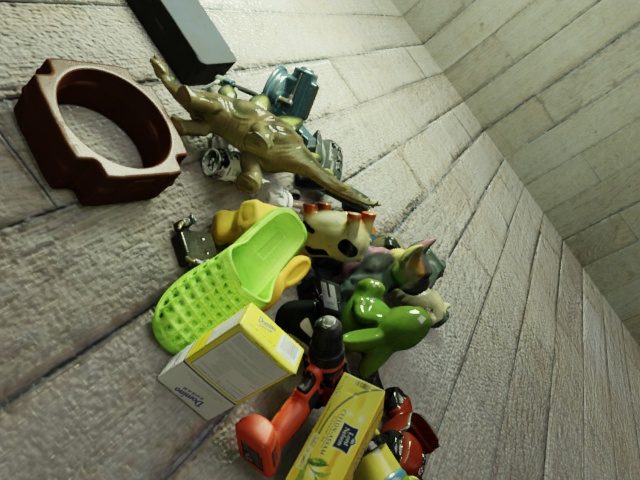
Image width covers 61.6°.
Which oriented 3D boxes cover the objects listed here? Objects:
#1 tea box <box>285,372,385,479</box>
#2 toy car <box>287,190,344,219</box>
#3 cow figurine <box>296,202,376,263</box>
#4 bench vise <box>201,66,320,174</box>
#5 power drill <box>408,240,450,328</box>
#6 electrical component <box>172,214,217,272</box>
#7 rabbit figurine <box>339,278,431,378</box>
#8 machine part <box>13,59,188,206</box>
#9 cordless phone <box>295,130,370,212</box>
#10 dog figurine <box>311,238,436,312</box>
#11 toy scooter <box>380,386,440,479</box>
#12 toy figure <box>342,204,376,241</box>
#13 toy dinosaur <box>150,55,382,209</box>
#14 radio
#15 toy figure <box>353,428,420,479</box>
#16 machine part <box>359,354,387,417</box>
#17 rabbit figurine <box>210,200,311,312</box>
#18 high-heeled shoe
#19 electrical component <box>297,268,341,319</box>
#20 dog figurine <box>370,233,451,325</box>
[{"bbox_3d":[0.025,0.283,0.741,0.068,0.098,0.169,20,57,19],"label":"tea box"},{"bbox_3d":[-0.002,-0.045,1.113,0.202,0.053,0.089,21,49,-43],"label":"toy car"},{"bbox_3d":[-0.002,-0.003,0.962,0.085,0.195,0.127,-2,101,-56],"label":"cow figurine"},{"bbox_3d":[-0.112,-0.258,1.086,0.241,0.223,0.129,25,27,9],"label":"bench vise"},{"bbox_3d":[0.225,0.081,1.267,0.232,0.086,0.207,48,28,-9],"label":"power drill"},{"bbox_3d":[-0.189,0.013,0.822,0.078,0.045,0.102,10,53,-46],"label":"electrical component"},{"bbox_3d":[0.101,0.142,0.894,0.159,0.170,0.121,-38,103,-27],"label":"rabbit figurine"},{"bbox_3d":[-0.312,-0.153,0.778,0.201,0.087,0.201,-17,76,-56],"label":"machine part"},{"bbox_3d":[0.040,-0.145,1.196,0.184,0.088,0.147,27,41,-21],"label":"cordless phone"},{"bbox_3d":[0.109,0.037,1.027,0.108,0.219,0.191,-12,72,-59],"label":"dog figurine"},{"bbox_3d":[0.155,0.354,0.933,0.135,0.075,0.184,47,28,-14],"label":"toy scooter"},{"bbox_3d":[0.095,-0.030,1.215,0.057,0.064,0.154,48,21,-68],"label":"toy figure"},{"bbox_3d":[-0.095,-0.173,0.938,0.471,0.105,0.198,38,34,-3],"label":"toy dinosaur"},{"bbox_3d":[-0.277,-0.426,1.086,0.229,0.073,0.131,58,31,1],"label":"radio"},{"bbox_3d":[0.092,0.355,0.803,0.082,0.089,0.180,9,32,-52],"label":"toy figure"},{"bbox_3d":[0.092,0.238,0.958,0.139,0.039,0.084,-96,160,-55],"label":"machine part"},{"bbox_3d":[-0.099,0.037,0.883,0.162,0.122,0.173,24,56,-53],"label":"rabbit figurine"},{"bbox_3d":[0.020,0.176,0.851,0.248,0.145,0.086,34,39,-27],"label":"high-heeled shoe"},{"bbox_3d":[-0.001,0.097,0.988,0.074,0.048,0.119,27,44,-38],"label":"electrical component"},{"bbox_3d":[0.168,0.078,1.087,0.121,0.172,0.190,-26,96,-21],"label":"dog figurine"}]
